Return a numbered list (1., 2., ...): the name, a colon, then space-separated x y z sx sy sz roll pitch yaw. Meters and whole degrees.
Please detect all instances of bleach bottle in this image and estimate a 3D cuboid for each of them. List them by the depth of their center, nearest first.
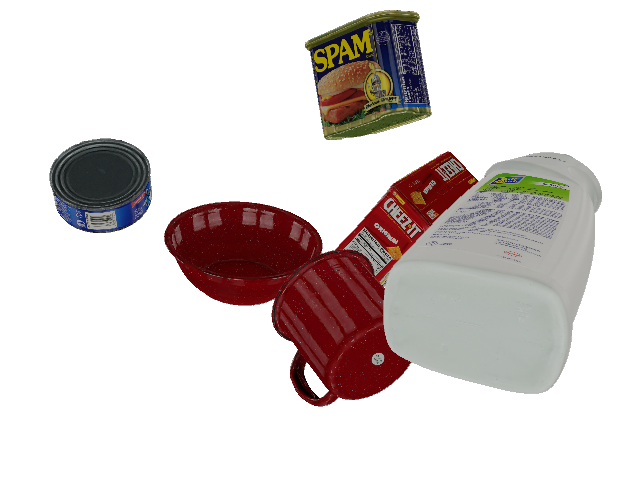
1. bleach bottle: 0.126 -0.001 0.646 0.103 0.068 0.250 12 26 22

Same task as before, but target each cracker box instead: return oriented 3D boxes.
1. cracker box: 0.077 0.001 1.272 0.214 0.072 0.163 -48 -8 34

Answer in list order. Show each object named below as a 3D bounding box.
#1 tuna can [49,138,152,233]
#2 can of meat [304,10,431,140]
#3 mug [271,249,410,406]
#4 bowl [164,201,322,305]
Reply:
1. tuna can: -0.189 -0.047 0.926 0.086 0.086 0.034 0 -41 -3
2. can of meat: 0.040 -0.134 0.884 0.057 0.084 0.102 -7 -4 -43
3. mug: 0.015 0.077 0.823 0.093 0.117 0.082 16 25 -43
4. bowl: -0.080 0.020 1.099 0.162 0.055 0.162 5 30 -3
